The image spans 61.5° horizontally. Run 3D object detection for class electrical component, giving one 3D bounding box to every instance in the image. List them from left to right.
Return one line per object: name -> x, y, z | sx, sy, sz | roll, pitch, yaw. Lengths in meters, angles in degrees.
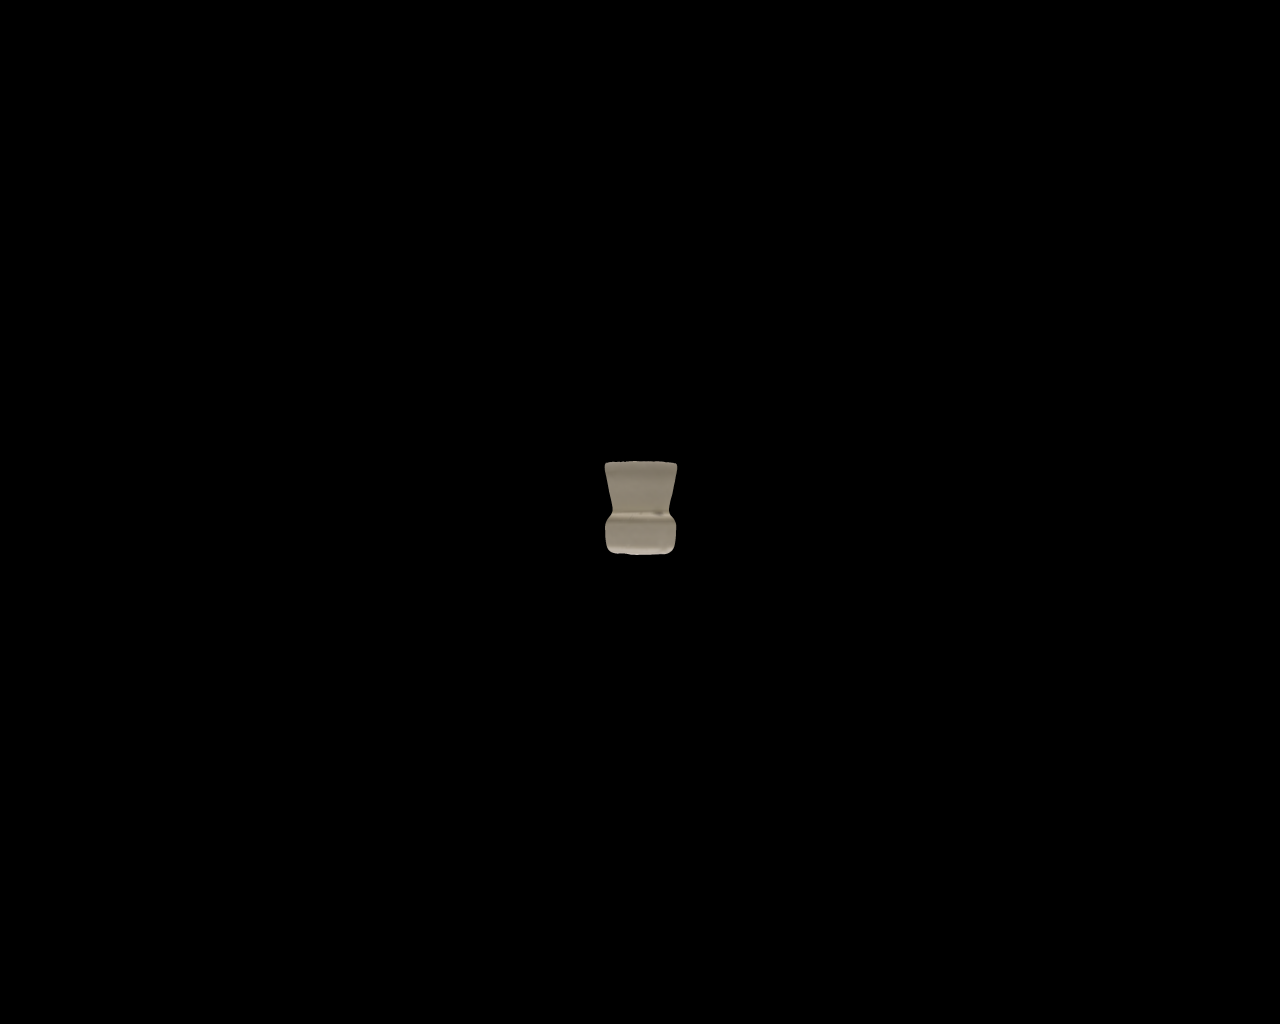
electrical component -> 0.001, -0.003, 0.650 | 0.045, 0.055, 0.045 | 0, 0, 0
